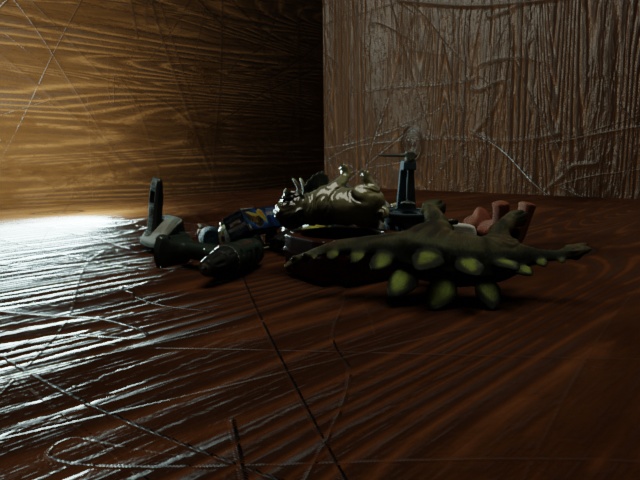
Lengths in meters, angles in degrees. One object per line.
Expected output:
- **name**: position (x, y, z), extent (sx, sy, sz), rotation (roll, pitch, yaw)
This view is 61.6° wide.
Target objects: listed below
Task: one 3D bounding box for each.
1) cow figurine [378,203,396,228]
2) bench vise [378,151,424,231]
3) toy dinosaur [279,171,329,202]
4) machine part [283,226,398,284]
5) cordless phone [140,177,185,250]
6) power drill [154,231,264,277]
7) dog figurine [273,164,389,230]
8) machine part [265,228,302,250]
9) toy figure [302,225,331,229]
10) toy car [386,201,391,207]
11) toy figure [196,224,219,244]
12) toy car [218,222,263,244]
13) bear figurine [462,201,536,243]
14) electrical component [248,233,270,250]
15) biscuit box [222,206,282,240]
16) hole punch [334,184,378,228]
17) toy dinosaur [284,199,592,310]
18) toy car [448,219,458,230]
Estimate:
- **cow figurine**: position (0.181, -0.058, 1.543), extent (0.167, 0.098, 0.068), rotation (-1, 15, 1)
- **bench vise**: position (0.188, -0.071, 1.167), extent (0.129, 0.240, 0.224), rotation (1, 10, 4)
- **toy dinosaur**: position (0.035, -0.086, 1.436), extent (0.131, 0.192, 0.405), rotation (-9, 11, -28)
- **machine part**: position (0.047, 0.026, 1.060), extent (0.201, 0.087, 0.202), rotation (-6, 9, -34)
- **cordless phone**: position (-0.397, -0.066, 1.364), extent (0.089, 0.184, 0.147), rotation (-2, 7, -36)
- **power drill**: position (-0.235, 0.028, 1.091), extent (0.208, 0.086, 0.232), rotation (-1, 6, 26)
- **dog figurine**: position (0.022, -0.057, 1.088), extent (0.190, 0.121, 0.173), rotation (-30, 33, -28)
- **machine part**: position (-0.094, -0.006, 1.322), extent (0.084, 0.039, 0.139), rotation (-36, 15, -25)
- **toy figure**: position (-0.004, 0.000, 1.246), extent (0.089, 0.082, 0.180), rotation (4, 11, 6)
- **toy car**: position (0.172, -0.083, 1.689), extent (0.109, 0.102, 0.162), rotation (-7, 9, -33)
- **toy figure**: position (-0.296, -0.012, 1.415), extent (0.058, 0.064, 0.154), rotation (-40, 16, -12)
- **toy car**: position (-0.201, -0.019, 1.402), extent (0.056, 0.073, 0.201), rotation (-1, 8, 22)
- **bear figurine**: position (0.440, -0.049, 1.383), extent (0.120, 0.131, 0.196), rotation (1, 14, -20)
- **electrical component**: position (-0.162, 0.016, 1.289), extent (0.078, 0.045, 0.102), rotation (-30, 8, -1)
- **biscuit box**: position (-0.160, -0.045, 1.352), extent (0.063, 0.059, 0.202), rotation (-26, -4, 23)
- **hole punch**: position (0.069, -0.046, 1.238), extent (0.142, 0.115, 0.092), rotation (32, 59, 24)
- **toy dinosaur**: position (0.186, 0.020, 0.870), extent (0.472, 0.104, 0.199), rotation (1, 30, 14)
- **toy car**: position (0.281, 0.003, 1.176), extent (0.053, 0.089, 0.202), rotation (2, 8, 19)
